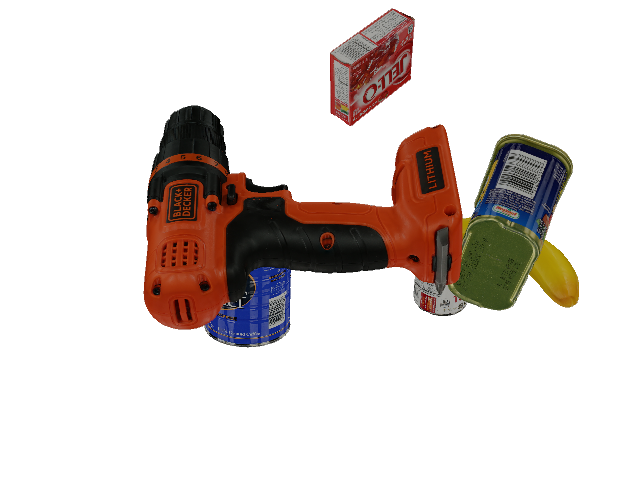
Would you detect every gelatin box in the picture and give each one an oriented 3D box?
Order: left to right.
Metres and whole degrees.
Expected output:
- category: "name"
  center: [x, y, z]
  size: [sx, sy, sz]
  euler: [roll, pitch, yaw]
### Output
- category: "gelatin box"
  center: [0.048, -0.158, 0.973]
  size: [0.030, 0.073, 0.089]
  euler: [36, 59, 26]

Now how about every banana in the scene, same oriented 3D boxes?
- category: "banana"
  center: [0.188, 0.015, 1.040]
  size: [0.069, 0.037, 0.198]
  euler: [-38, 37, -22]

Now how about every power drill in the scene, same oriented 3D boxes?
- category: "power drill"
  center: [-0.013, -0.026, 0.651]
  size: [0.187, 0.057, 0.184]
  euler: [-5, 44, 1]

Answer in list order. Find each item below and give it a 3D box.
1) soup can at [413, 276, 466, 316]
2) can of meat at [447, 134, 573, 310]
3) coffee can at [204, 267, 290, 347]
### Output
- category: "soup can"
  center: [0.146, 0.031, 1.269]
  size: [0.068, 0.102, 0.068]
  euler: [0, 38, 0]
- category: "can of meat"
  center: [0.133, -0.010, 0.761]
  size: [0.057, 0.083, 0.102]
  euler: [22, -36, 8]
- category: "coffee can"
  center: [-0.084, 0.037, 1.230]
  size: [0.103, 0.140, 0.103]
  euler: [2, 26, -1]
